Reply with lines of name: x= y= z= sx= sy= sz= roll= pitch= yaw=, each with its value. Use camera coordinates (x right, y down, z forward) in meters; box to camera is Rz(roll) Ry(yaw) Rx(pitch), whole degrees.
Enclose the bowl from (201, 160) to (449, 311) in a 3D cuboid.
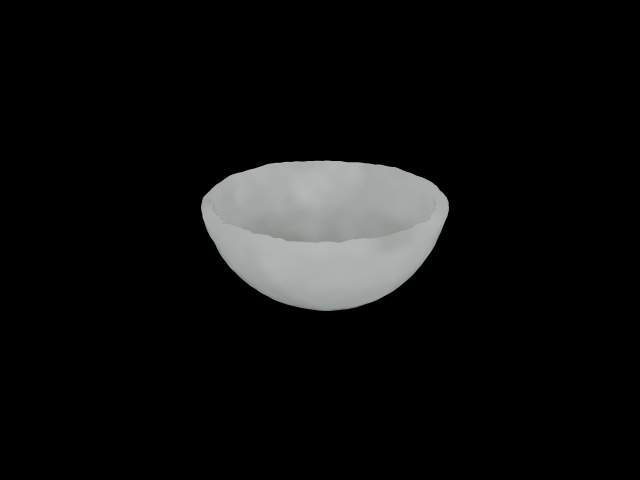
bowl: x=0.004 y=0.001 z=0.400 sx=0.167 sy=0.075 sz=0.167 roll=0 pitch=24 yaw=0
